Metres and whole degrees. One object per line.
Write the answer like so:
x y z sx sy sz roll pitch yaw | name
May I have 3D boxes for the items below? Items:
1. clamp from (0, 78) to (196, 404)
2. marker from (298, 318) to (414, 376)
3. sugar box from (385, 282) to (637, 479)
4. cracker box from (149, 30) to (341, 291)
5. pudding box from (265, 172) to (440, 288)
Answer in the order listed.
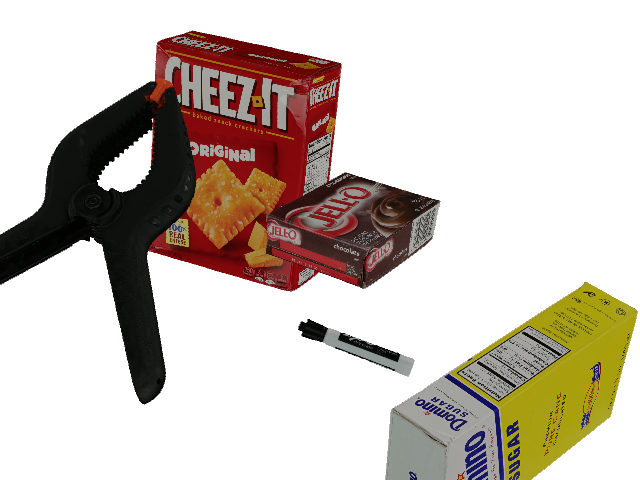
-0.127 -0.007 0.646 0.165 0.209 0.036 23 -26 15 | clamp
0.035 0.107 1.076 0.121 0.020 0.020 21 1 4 | marker
0.113 0.102 0.626 0.048 0.093 0.175 30 44 35 | sugar box
-0.077 -0.074 1.008 0.164 0.214 0.072 16 26 21 | cracker box
0.025 -0.010 0.815 0.090 0.039 0.113 20 28 28 | pudding box
